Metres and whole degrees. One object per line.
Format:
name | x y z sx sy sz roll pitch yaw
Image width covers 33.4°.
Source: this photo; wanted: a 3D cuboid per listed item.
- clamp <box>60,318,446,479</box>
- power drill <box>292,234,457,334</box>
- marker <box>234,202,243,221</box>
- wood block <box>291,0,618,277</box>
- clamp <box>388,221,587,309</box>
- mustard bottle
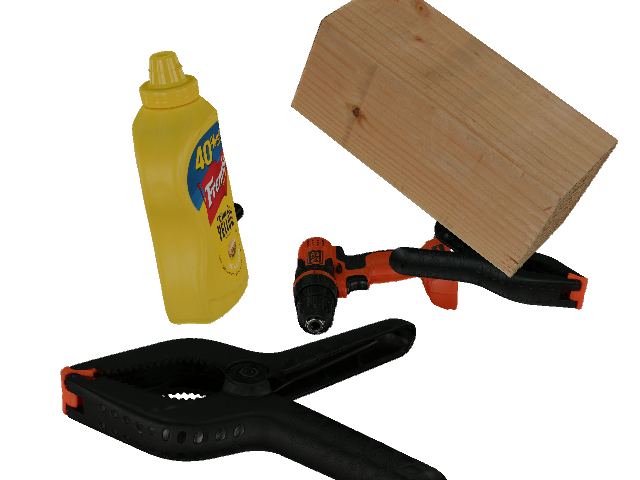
clamp | -0.034 0.083 0.592 0.210 0.036 0.164 6 25 3
power drill | 0.062 0.048 1.234 0.187 0.057 0.184 -2 28 1
marker | -0.101 -0.006 1.040 0.020 0.020 0.121 0 26 17
wood block | 0.092 -0.084 0.766 0.206 0.091 0.090 39 49 14
clamp | 0.158 0.020 0.971 0.171 0.039 0.120 16 30 15
mustard bottle | -0.097 -0.042 0.773 0.058 0.191 0.096 -1 26 16
